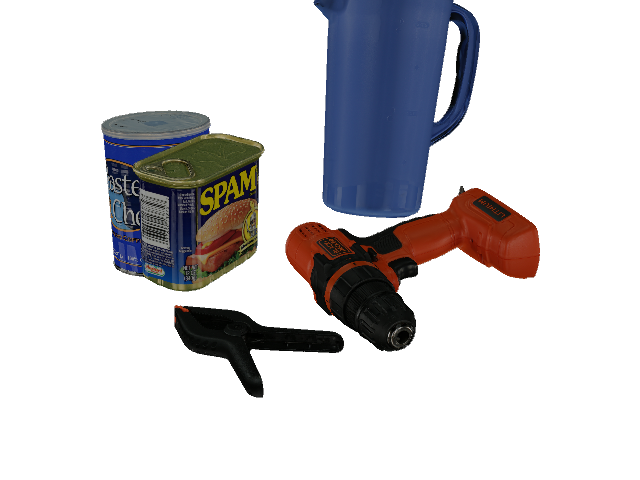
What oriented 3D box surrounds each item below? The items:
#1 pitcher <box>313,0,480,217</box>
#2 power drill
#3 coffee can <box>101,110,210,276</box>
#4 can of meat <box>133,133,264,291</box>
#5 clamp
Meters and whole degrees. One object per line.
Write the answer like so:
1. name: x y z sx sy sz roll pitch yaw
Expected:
1. pitcher: 0.075 -0.150 1.149 0.149 0.243 0.144 9 10 25
2. power drill: 0.084 0.019 0.883 0.187 0.057 0.185 -14 30 -21
3. coffee can: -0.155 -0.047 1.034 0.103 0.140 0.103 -1 18 0
4. can of meat: -0.085 -0.021 0.762 0.058 0.084 0.101 16 27 27
5. clamp: -0.099 0.122 1.261 0.210 0.036 0.164 14 23 27
